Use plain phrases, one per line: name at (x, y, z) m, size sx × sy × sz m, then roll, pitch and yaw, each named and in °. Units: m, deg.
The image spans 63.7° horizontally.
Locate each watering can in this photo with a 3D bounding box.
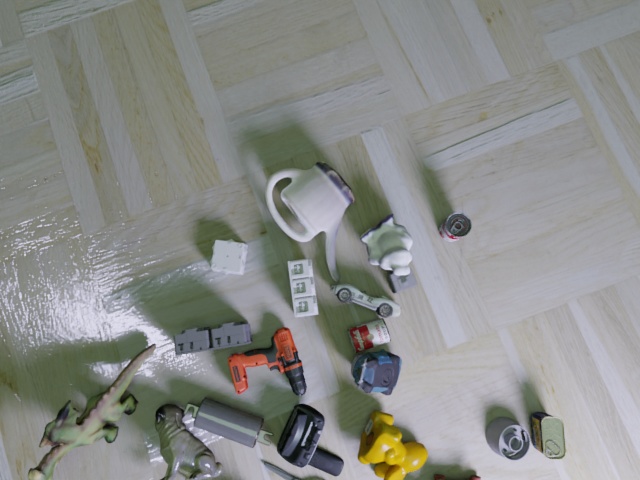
watering can at (0.004, -0.073, 1.445) m, size 0.225 × 0.104 × 0.347 m, roll -40°, pitch 92°, yaw -6°

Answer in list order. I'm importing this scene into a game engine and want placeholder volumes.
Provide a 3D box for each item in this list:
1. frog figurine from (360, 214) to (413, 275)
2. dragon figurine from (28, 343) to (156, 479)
frog figurine at (0.198, 0.030, 1.400) m, size 0.138 × 0.120 × 0.162 m, roll -26°, pitch 66°, yaw -21°
dragon figurine at (-0.578, 0.436, 1.285) m, size 0.122 × 0.240 × 0.412 m, roll 29°, pitch 83°, yaw 10°
